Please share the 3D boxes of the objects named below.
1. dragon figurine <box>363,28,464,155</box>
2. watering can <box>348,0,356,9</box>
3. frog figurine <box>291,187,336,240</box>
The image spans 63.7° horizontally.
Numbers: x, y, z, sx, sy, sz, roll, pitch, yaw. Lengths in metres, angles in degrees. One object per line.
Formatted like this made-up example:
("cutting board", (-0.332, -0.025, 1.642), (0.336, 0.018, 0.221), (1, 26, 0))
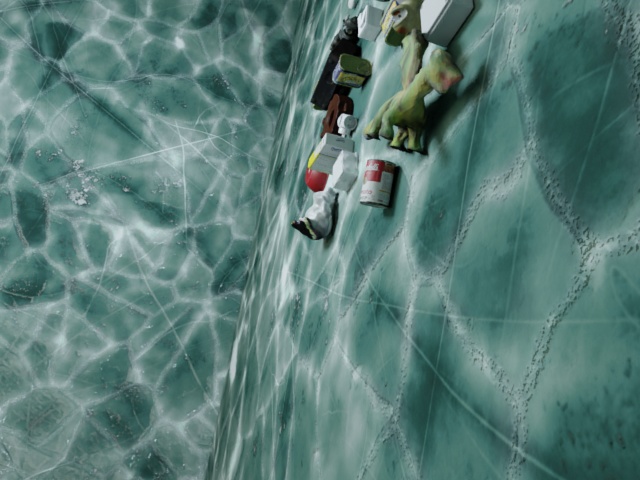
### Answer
("dragon figurine", (0.175, -0.310, 1.071), (0.415, 0.122, 0.241), (-132, 57, -70))
("watering can", (0.146, -1.020, 1.827), (0.341, 0.104, 0.229), (111, 166, -63))
("frog figurine", (0.005, -0.080, 1.599), (0.162, 0.123, 0.135), (-45, -8, -23))
